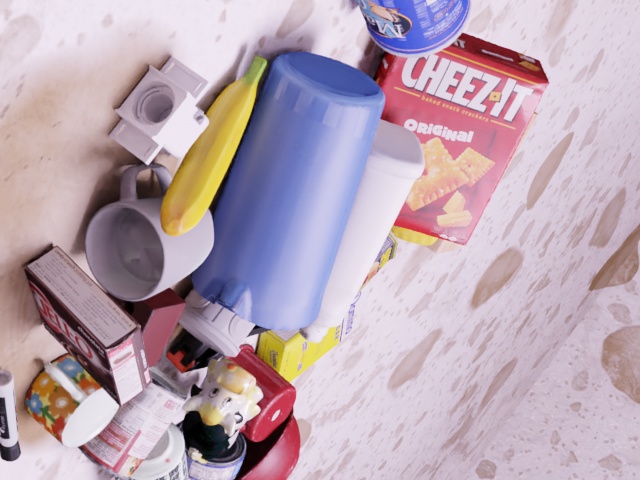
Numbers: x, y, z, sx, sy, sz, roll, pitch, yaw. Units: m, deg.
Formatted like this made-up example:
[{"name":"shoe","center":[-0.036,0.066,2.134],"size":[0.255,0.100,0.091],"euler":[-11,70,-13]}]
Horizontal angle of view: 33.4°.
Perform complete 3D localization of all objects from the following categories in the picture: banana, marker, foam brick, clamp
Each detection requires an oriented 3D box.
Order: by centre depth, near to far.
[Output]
[{"name":"banana","center":[-0.095,-0.069,0.885],"size":[0.070,0.037,0.197],"euler":[109,1,-56]},{"name":"marker","center":[-0.276,0.158,0.939],"size":[0.020,0.020,0.121],"euler":[-36,151,-37]},{"name":"foam brick","center":[-0.170,0.077,0.987],"size":[0.051,0.053,0.078],"euler":[-9,130,-59]},{"name":"clamp","center":[-0.091,0.084,1.165],"size":[0.171,0.039,0.120],"euler":[-31,148,-43]}]

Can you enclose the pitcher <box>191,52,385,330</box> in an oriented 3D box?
[{"name":"pitcher","center":[-0.024,-0.050,1.011],"size":[0.144,0.149,0.243],"euler":[7,118,-27]}]

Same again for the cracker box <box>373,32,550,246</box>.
[{"name":"cracker box","center":[0.123,-0.112,1.141],"size":[0.072,0.164,0.214],"euler":[-92,-158,-59]}]

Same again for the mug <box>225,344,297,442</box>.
[{"name":"mug","center":[-0.089,0.190,1.260],"size":[0.117,0.082,0.093],"euler":[-31,148,-43]}]

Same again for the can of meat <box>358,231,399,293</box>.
[{"name":"can of meat","center":[0.046,0.023,1.307],"size":[0.084,0.057,0.102],"euler":[-47,169,-12]}]

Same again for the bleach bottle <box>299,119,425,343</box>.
[{"name":"bleach bottle","center":[0.031,0.004,1.107],"size":[0.102,0.068,0.251],"euler":[-88,-163,-62]}]

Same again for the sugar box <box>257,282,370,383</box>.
[{"name":"sugar box","center":[-0.008,0.113,1.358],"size":[0.175,0.048,0.093],"euler":[-33,148,-39]}]

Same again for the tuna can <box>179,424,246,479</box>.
[{"name":"tuna can","center":[-0.131,0.246,1.255],"size":[0.085,0.086,0.034],"euler":[-22,139,-52]}]

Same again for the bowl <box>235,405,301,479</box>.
[{"name":"bowl","center":[-0.077,0.276,1.331],"size":[0.162,0.055,0.162],"euler":[-40,-167,11]}]

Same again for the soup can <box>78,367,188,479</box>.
[{"name":"soup can","center":[-0.189,0.180,1.075],"size":[0.102,0.069,0.068],"euler":[-54,157,-1]}]

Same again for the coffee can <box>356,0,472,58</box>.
[{"name":"coffee can","center":[0.076,-0.241,0.953],"size":[0.103,0.103,0.140],"euler":[-52,157,-5]}]

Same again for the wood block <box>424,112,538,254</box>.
[{"name":"wood block","center":[0.180,-0.094,1.373],"size":[0.090,0.091,0.206],"euler":[-9,130,-60]}]

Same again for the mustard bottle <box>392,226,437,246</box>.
[{"name":"mustard bottle","center":[0.114,-0.084,1.252],"size":[0.058,0.096,0.192],"euler":[-46,157,-38]}]

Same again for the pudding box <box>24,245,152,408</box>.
[{"name":"pudding box","center":[-0.188,0.070,0.866],"size":[0.039,0.114,0.090],"euler":[-40,152,-26]}]
